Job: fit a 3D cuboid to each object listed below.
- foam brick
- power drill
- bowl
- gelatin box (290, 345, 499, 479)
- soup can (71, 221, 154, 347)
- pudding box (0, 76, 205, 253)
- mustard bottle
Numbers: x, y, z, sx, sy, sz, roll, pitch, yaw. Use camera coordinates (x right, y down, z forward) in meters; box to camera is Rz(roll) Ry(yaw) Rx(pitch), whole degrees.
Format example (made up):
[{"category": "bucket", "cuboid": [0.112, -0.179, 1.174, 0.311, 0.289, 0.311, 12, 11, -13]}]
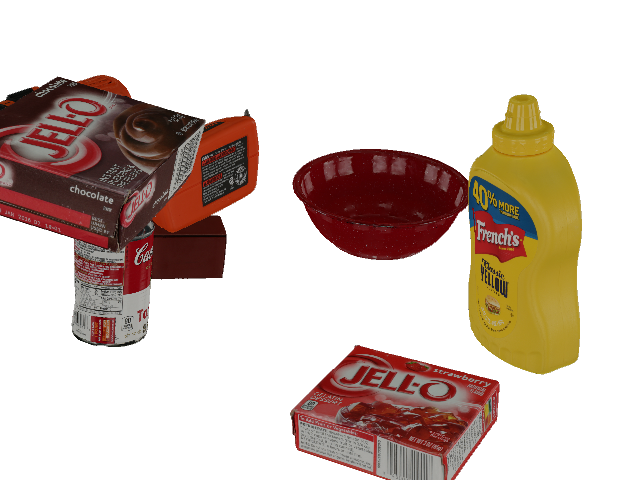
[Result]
[{"category": "foam brick", "cuboid": [-0.141, 0.006, 1.128, 0.078, 0.051, 0.053, 0, 24, -11]}, {"category": "power drill", "cuboid": [-0.151, -0.060, 0.718, 0.188, 0.057, 0.184, 18, 32, 30]}, {"category": "bowl", "cuboid": [0.055, -0.027, 0.969, 0.162, 0.055, 0.162, 1, 28, -1]}, {"category": "gelatin box", "cuboid": [0.040, 0.092, 0.567, 0.089, 0.030, 0.073, 13, 30, 28]}, {"category": "soup can", "cuboid": [-0.180, 0.033, 0.921, 0.068, 0.102, 0.068, 6, 20, -2]}, {"category": "pudding box", "cuboid": [-0.120, -0.042, 0.545, 0.090, 0.039, 0.113, 18, 25, 6]}, {"category": "mustard bottle", "cuboid": [0.141, -0.008, 0.745, 0.058, 0.192, 0.096, -16, 29, -21]}]
